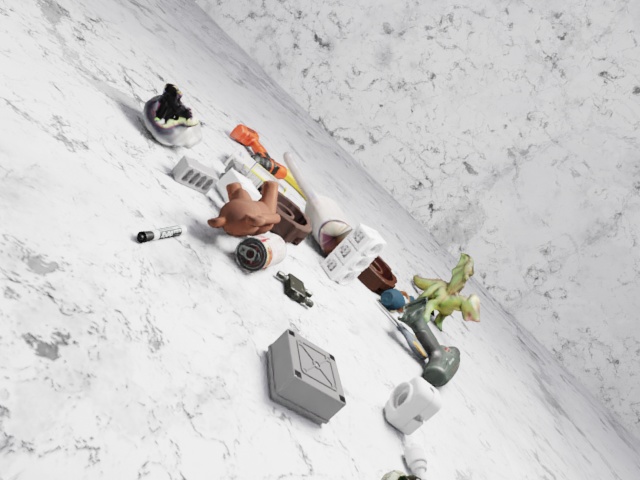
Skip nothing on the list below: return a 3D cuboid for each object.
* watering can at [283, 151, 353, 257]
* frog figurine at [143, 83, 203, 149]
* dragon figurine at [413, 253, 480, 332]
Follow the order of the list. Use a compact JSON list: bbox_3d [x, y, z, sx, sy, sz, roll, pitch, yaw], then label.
[{"bbox_3d":[0.004,-0.071,1.403,0.341,0.104,0.229,55,4,-39],"label":"watering can"},{"bbox_3d":[-0.338,-0.262,1.190,0.137,0.124,0.157,36,-21,2],"label":"frog figurine"},{"bbox_3d":[0.412,0.146,1.656,0.121,0.240,0.419,33,21,-20],"label":"dragon figurine"}]
